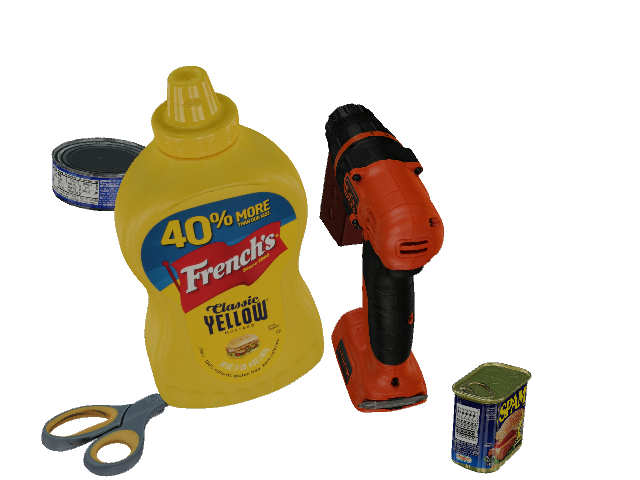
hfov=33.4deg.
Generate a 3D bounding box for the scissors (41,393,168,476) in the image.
[{"bbox_3d":[-0.147,0.160,0.955,0.201,0.016,0.096,-11,34,-34],"label":"scissors"}]

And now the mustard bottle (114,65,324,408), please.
[{"bbox_3d":[-0.053,-0.001,0.543,0.096,0.191,0.058,-14,39,-10],"label":"mustard bottle"}]

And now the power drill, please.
[{"bbox_3d":[0.038,0.013,0.764,0.057,0.188,0.184,-7,33,-8],"label":"power drill"}]

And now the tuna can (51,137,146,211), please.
[{"bbox_3d":[-0.180,-0.056,0.890,0.086,0.034,0.086,6,24,-3],"label":"tuna can"}]

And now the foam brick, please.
[{"bbox_3d":[0.036,-0.042,0.939,0.051,0.078,0.053,-5,34,-20],"label":"foam brick"}]

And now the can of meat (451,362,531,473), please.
[{"bbox_3d":[0.177,0.185,1.119,0.058,0.084,0.101,11,18,31],"label":"can of meat"}]
